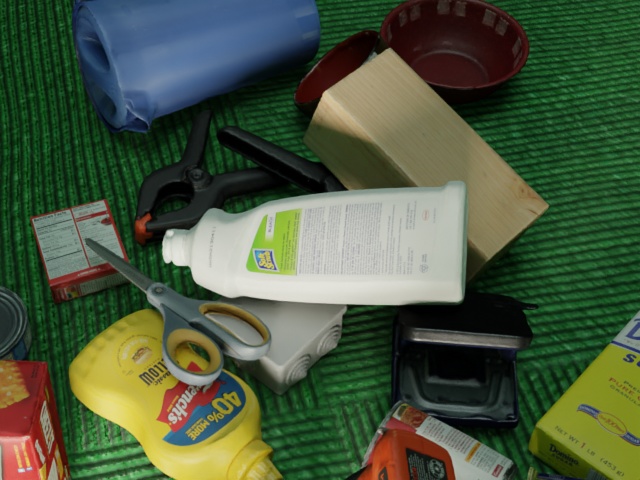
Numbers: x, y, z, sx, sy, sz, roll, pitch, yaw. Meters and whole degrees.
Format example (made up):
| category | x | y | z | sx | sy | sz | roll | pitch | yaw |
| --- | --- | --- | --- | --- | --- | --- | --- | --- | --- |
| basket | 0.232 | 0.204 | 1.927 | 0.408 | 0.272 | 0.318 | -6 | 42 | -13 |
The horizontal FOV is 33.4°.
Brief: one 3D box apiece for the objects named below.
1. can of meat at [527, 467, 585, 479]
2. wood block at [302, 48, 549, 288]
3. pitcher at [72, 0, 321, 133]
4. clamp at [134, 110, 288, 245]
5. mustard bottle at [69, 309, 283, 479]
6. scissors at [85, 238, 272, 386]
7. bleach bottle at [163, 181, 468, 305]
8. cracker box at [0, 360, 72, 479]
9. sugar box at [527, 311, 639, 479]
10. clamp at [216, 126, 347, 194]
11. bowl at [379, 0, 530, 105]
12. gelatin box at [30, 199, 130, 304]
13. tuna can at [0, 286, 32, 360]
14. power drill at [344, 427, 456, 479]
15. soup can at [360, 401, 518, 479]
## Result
| category | x | y | z | sx | sy | sz | roll | pitch | yaw |
| --- | --- | --- | --- | --- | --- | --- | --- | --- | --- |
| can of meat | 0.189 | 0.223 | 0.777 | 0.084 | 0.057 | 0.102 | 5 | 47 | 18 |
| wood block | 0.092 | -0.061 | 0.973 | 0.090 | 0.090 | 0.206 | -38 | 78 | -29 |
| pitcher | -0.131 | -0.216 | 1.114 | 0.242 | 0.149 | 0.145 | -20 | 21 | -24 |
| clamp | -0.123 | -0.061 | 1.037 | 0.171 | 0.039 | 0.120 | -33 | 57 | -32 |
| mustard bottle | -0.105 | 0.138 | 0.850 | 0.192 | 0.058 | 0.096 | 35 | 51 | 25 |
| scissors | -0.137 | 0.059 | 0.875 | 0.202 | 0.016 | 0.096 | 21 | 42 | 17 |
| bleach bottle | -0.006 | 0.001 | 0.885 | 0.251 | 0.068 | 0.102 | 2 | 70 | 11 |
| cracker box | -0.293 | 0.153 | 0.759 | 0.213 | 0.164 | 0.072 | 3 | 46 | 0 |
| sugar box | 0.260 | 0.134 | 0.877 | 0.093 | 0.048 | 0.176 | 34 | 57 | 25 |
| clamp | 0.008 | -0.032 | 1.010 | 0.209 | 0.036 | 0.164 | 2 | 62 | -12 |
| bowl | 0.142 | -0.197 | 1.156 | 0.162 | 0.055 | 0.162 | 1 | 48 | -2 |
| gelatin box | -0.219 | 0.009 | 0.978 | 0.073 | 0.030 | 0.089 | -16 | 52 | -14 |
| tuna can | -0.290 | 0.081 | 0.909 | 0.086 | 0.034 | 0.086 | 1 | 49 | -2 |
| power drill | 0.014 | 0.224 | 0.705 | 0.057 | 0.188 | 0.184 | 24 | 41 | -32 |
| soup can | 0.091 | 0.177 | 0.817 | 0.102 | 0.068 | 0.068 | 27 | 53 | 19 |
